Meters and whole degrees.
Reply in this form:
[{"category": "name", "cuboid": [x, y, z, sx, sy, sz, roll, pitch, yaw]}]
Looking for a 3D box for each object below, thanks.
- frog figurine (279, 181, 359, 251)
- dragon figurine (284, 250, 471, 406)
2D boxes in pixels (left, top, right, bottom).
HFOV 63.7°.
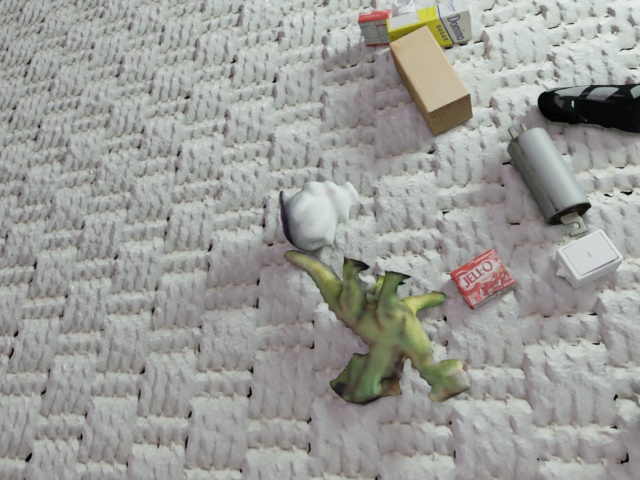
[{"category": "frog figurine", "cuboid": [0.003, -0.052, 1.027, 0.159, 0.123, 0.137, -12, 97, 5]}, {"category": "dragon figurine", "cuboid": [0.076, 0.167, 0.918, 0.411, 0.121, 0.244, 12, 80, 33]}]
